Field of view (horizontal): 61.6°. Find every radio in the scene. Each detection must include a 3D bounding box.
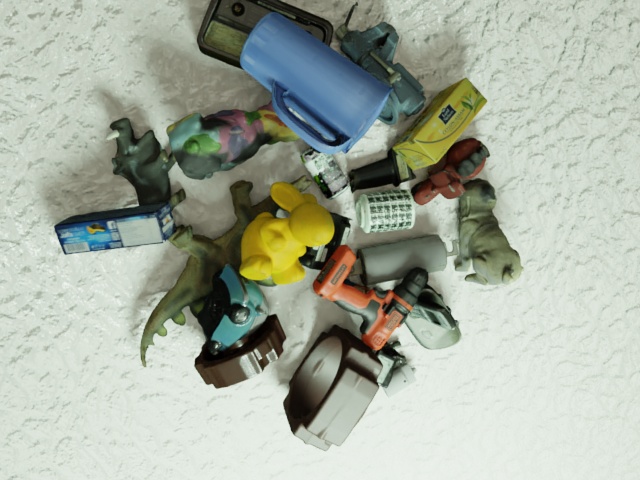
[{"bbox_3d":[-0.096,-0.368,0.983,0.229,0.073,0.131,18,94,-12],"label":"radio"}]

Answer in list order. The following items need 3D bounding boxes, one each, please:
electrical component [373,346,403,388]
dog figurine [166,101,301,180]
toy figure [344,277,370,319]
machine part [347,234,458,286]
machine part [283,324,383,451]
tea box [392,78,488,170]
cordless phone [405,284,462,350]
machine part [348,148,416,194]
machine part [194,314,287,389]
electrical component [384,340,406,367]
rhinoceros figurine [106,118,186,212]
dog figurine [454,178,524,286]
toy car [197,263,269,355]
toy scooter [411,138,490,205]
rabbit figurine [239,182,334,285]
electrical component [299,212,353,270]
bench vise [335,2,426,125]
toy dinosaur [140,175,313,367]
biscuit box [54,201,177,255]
[{"bbox_3d":[0.109,0.269,1.093,0.075,0.048,0.119,23,95,-19],"label":"electrical component"},{"bbox_3d":[-0.138,-0.192,0.954,0.219,0.191,0.108,-20,95,9],"label":"dog figurine"},{"bbox_3d":[0.094,0.127,1.095,0.154,0.058,0.064,35,49,-12],"label":"toy figure"},{"bbox_3d":[0.164,0.041,1.083,0.243,0.079,0.079,-10,99,-10],"label":"machine part"},{"bbox_3d":[0.023,0.278,1.027,0.087,0.201,0.201,32,91,-15],"label":"machine part"},{"bbox_3d":[0.230,-0.221,1.034,0.068,0.098,0.169,45,78,-12],"label":"tea box"},{"bbox_3d":[0.237,0.163,1.058,0.089,0.184,0.146,-36,102,-8],"label":"cordless phone"},{"bbox_3d":[0.121,-0.135,1.073,0.139,0.039,0.084,-20,109,-9],"label":"machine part"},{"bbox_3d":[-0.145,0.204,1.000,0.179,0.179,0.056,-27,104,-6],"label":"machine part"},{"bbox_3d":[0.133,0.249,1.134,0.094,0.021,0.063,-20,101,-7],"label":"electrical component"},{"bbox_3d":[-0.319,-0.131,0.981,0.112,0.073,0.190,-17,105,6],"label":"rhinoceros figurine"},{"bbox_3d":[0.333,-0.019,1.062,0.121,0.172,0.190,-13,107,-19],"label":"dog figurine"},{"bbox_3d":[-0.144,0.126,0.948,0.103,0.109,0.161,6,123,-37],"label":"toy car"},{"bbox_3d":[0.266,-0.132,1.049,0.184,0.135,0.075,-42,101,-4],"label":"toy scooter"},{"bbox_3d":[-0.041,-0.014,0.903,0.121,0.173,0.162,24,57,-36],"label":"rabbit figurine"},{"bbox_3d":[-0.002,-0.003,1.022,0.058,0.134,0.114,18,92,31],"label":"electrical component"},{"bbox_3d":[0.072,-0.285,1.004,0.240,0.129,0.223,-44,100,-6],"label":"bench vise"},{"bbox_3d":[-0.191,0.045,1.010,0.471,0.105,0.198,-39,106,1],"label":"toy dinosaur"},{"bbox_3d":[-0.362,-0.020,0.953,0.203,0.063,0.059,-6,112,12],"label":"biscuit box"}]
